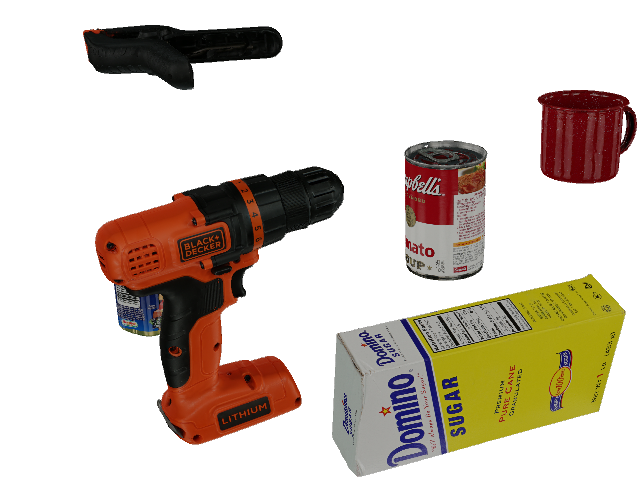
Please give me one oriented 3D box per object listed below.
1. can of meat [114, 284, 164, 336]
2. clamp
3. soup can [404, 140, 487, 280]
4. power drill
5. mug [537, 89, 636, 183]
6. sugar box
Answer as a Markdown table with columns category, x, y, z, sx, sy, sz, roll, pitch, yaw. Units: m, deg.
| category | x | y | z | sx | sy | sz | roll | pitch | yaw |
| --- | --- | --- | --- | --- | --- | --- | --- | --- | --- |
| can of meat | -0.161 | 0.034 | 1.043 | 0.057 | 0.084 | 0.102 | 9 | 27 | 19 |
| clamp | -0.118 | -0.154 | 0.857 | 0.172 | 0.039 | 0.120 | 19 | 27 | 41 |
| soup can | 0.104 | -0.026 | 0.896 | 0.068 | 0.102 | 0.068 | -2 | 22 | 1 |
| power drill | -0.061 | 0.045 | 0.782 | 0.184 | 0.188 | 0.057 | -16 | 28 | -19 |
| mug | 0.285 | -0.111 | 1.131 | 0.117 | 0.081 | 0.093 | -12 | 22 | -25 |
| sugar box | 0.096 | 0.084 | 0.664 | 0.176 | 0.093 | 0.048 | -14 | 40 | -18 |
